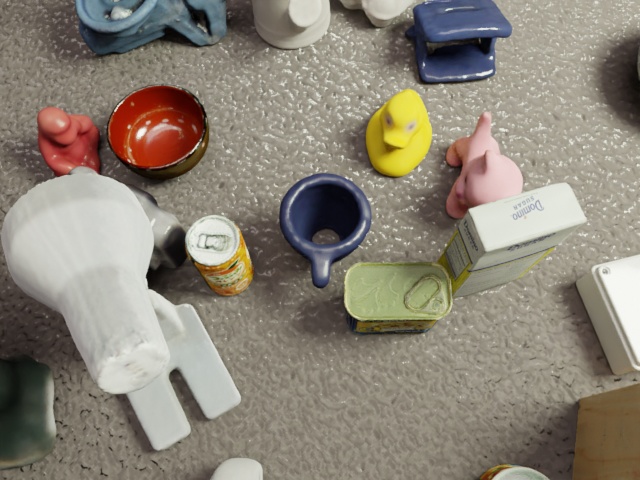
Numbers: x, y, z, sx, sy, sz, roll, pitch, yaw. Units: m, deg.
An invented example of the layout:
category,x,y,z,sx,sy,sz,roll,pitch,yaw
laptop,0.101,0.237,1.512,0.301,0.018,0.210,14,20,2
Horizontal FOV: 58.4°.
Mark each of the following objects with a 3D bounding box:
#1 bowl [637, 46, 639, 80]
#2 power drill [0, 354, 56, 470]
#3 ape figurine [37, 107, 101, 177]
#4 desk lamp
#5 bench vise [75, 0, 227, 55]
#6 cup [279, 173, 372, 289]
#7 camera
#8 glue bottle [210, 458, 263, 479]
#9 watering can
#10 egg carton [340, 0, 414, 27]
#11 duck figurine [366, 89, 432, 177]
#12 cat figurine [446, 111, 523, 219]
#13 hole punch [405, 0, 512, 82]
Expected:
category,x,y,z,sx,sy,sz,roll,pitch,yaw
bowl,0.449,-0.196,0.678,0.167,0.075,0.167,0,69,1
power drill,-0.308,0.145,0.487,0.075,0.208,0.229,-13,69,-4
ape figurine,-0.289,-0.115,0.649,0.076,0.092,0.078,29,72,12
desk lamp,-0.169,0.069,0.511,0.118,0.213,0.203,-31,71,-10
bench vise,-0.202,-0.319,0.657,0.207,0.220,0.121,-30,71,-10
cup,0.005,0.002,0.598,0.091,0.095,0.118,2,69,2
camera,-0.229,0.008,0.596,0.143,0.101,0.137,26,71,10
glue bottle,-0.075,0.221,0.473,0.037,0.173,0.078,-3,69,0
watering can,-0.034,-0.321,0.670,0.101,0.194,0.172,-35,72,-12
egg carton,0.092,-0.352,0.746,0.107,0.069,0.150,35,73,13
duck figurine,0.093,-0.135,0.654,0.077,0.086,0.104,15,70,7
cat figurine,0.177,-0.074,0.612,0.067,0.118,0.128,2,69,2
hole punch,0.166,-0.258,0.697,0.108,0.091,0.101,-6,69,-1
